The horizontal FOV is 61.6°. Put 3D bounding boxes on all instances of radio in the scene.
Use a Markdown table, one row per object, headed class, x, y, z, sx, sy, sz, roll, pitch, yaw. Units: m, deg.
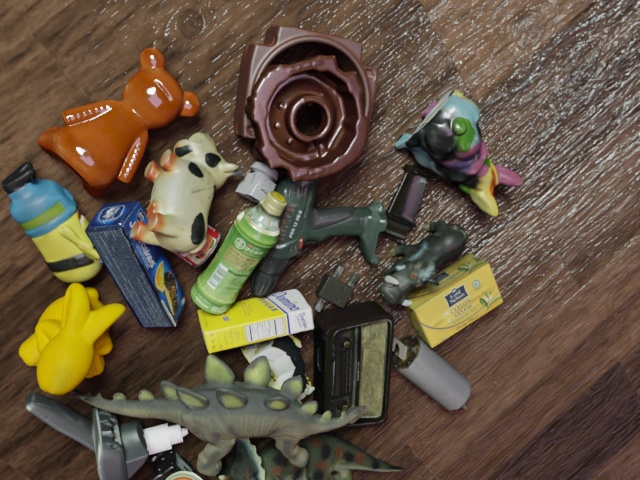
| class | x | y | z | sx | sy | sz | roll | pitch | yaw |
| --- | --- | --- | --- | --- | --- | --- | --- | --- | --- |
| radio | 0.058 | 0.234 | 0.990 | 0.131 | 0.073 | 0.229 | -5 | 107 | -18 |

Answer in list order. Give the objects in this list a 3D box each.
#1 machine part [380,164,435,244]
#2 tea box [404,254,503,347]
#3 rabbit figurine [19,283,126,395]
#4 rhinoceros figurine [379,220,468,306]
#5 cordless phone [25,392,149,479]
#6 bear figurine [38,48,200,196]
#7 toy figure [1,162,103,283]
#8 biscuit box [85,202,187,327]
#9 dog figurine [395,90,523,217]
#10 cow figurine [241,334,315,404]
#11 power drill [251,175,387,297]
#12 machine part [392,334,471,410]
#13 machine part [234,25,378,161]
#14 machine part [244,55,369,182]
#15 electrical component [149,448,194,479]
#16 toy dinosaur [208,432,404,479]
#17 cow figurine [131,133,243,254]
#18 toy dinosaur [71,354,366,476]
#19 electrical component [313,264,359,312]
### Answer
| class | x | y | z | sx | sy | sz | roll | pitch | yaw |
| --- | --- | --- | --- | --- | --- | --- | --- | --- | --- |
| machine part | 0.146 | -0.066 | 0.949 | 0.084 | 0.039 | 0.138 | 23 | 99 | -18 |
| tea box | 0.251 | 0.114 | 1.023 | 0.170 | 0.068 | 0.098 | -32 | 114 | -6 |
| rabbit figurine | -0.349 | 0.148 | 0.772 | 0.122 | 0.173 | 0.162 | 34 | 98 | -21 |
| rhinoceros figurine | 0.182 | 0.044 | 0.955 | 0.190 | 0.112 | 0.073 | -38 | 117 | -13 |
| cordless phone | -0.366 | 0.300 | 0.825 | 0.184 | 0.147 | 0.089 | 43 | 82 | -27 |
| bear figurine | -0.276 | -0.163 | 0.748 | 0.120 | 0.132 | 0.196 | 47 | 70 | -26 |
| toy figure | -0.376 | -0.019 | 0.762 | 0.089 | 0.082 | 0.180 | -25 | 122 | 11 |
| biscuit box | -0.265 | 0.040 | 0.792 | 0.063 | 0.059 | 0.202 | -3 | 129 | 14 |
| dog figurine | 0.249 | -0.135 | 0.892 | 0.219 | 0.191 | 0.108 | 37 | 86 | -9 |
| cow figurine | -0.058 | 0.233 | 0.957 | 0.098 | 0.068 | 0.167 | -37 | 115 | -11 |
| power drill | -0.002 | -0.003 | 0.900 | 0.207 | 0.086 | 0.231 | 6 | 113 | -14 |
| machine part | 0.217 | 0.260 | 1.053 | 0.243 | 0.079 | 0.079 | 41 | 91 | -24 |
| machine part | -0.022 | -0.212 | 0.820 | 0.201 | 0.087 | 0.201 | 5 | 106 | -21 |
| machine part | -0.017 | -0.171 | 0.758 | 0.179 | 0.056 | 0.179 | -6 | 109 | -18 |
| electrical component | -0.247 | 0.422 | 0.946 | 0.048 | 0.075 | 0.119 | -33 | 117 | -7 |
| toy dinosaur | -0.038 | 0.417 | 0.997 | 0.405 | 0.131 | 0.192 | -15 | 111 | -20 |
| cow figurine | -0.183 | -0.071 | 0.769 | 0.127 | 0.085 | 0.195 | 30 | 52 | -40 |
| toy dinosaur | -0.154 | 0.277 | 0.870 | 0.472 | 0.105 | 0.198 | -1 | 123 | -7 |
| electrical component | 0.028 | 0.093 | 0.963 | 0.063 | 0.021 | 0.094 | 32 | 86 | -24 |
